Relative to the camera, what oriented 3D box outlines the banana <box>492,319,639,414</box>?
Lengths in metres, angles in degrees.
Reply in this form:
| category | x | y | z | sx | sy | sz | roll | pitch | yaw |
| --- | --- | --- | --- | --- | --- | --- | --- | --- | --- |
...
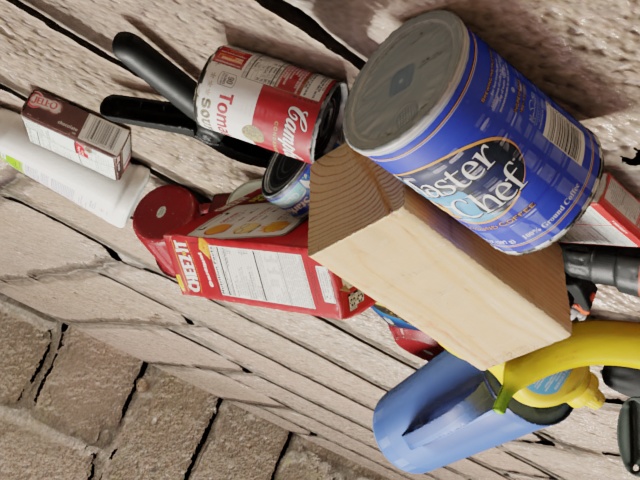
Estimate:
| category | x | y | z | sx | sy | sz | roll | pitch | yaw |
| --- | --- | --- | --- | --- | --- | --- | --- | --- | --- |
| banana | 0.235 | 0.098 | 0.873 | 0.198 | 0.069 | 0.037 | -7 | 174 | 5 |

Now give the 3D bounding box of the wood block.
| category | x | y | z | sx | sy | sz | roll | pitch | yaw |
| --- | --- | --- | --- | --- | --- | --- | --- | --- | --- |
| wood block | 0.094 | 0.007 | 0.805 | 0.090 | 0.091 | 0.205 | -28 | 133 | 33 |

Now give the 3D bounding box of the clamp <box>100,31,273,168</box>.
| category | x | y | z | sx | sy | sz | roll | pitch | yaw |
| --- | --- | --- | --- | --- | --- | --- | --- | --- | --- |
| clamp | -0.097 | -0.110 | 0.935 | 0.210 | 0.036 | 0.165 | 21 | 163 | -2 |

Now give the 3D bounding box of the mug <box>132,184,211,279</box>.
| category | x | y | z | sx | sy | sz | roll | pitch | yaw |
| --- | --- | --- | --- | --- | --- | --- | --- | --- | --- |
| mug | -0.157 | -0.015 | 1.255 | 0.117 | 0.093 | 0.081 | -14 | 148 | 12 |

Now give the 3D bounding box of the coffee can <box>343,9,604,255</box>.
| category | x | y | z | sx | sy | sz | roll | pitch | yaw |
| --- | --- | --- | --- | --- | --- | --- | --- | --- | --- |
| coffee can | 0.099 | -0.067 | 0.690 | 0.140 | 0.102 | 0.103 | 32 | 162 | -30 |

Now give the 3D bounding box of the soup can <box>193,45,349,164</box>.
| category | x | y | z | sx | sy | sz | roll | pitch | yaw |
| --- | --- | --- | --- | --- | --- | --- | --- | --- | --- |
| soup can | -0.037 | -0.104 | 0.820 | 0.102 | 0.068 | 0.068 | 20 | 164 | 13 |

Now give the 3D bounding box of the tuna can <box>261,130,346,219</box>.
| category | x | y | z | sx | sy | sz | roll | pitch | yaw |
| --- | --- | --- | --- | --- | --- | --- | --- | --- | --- |
| tuna can | -0.012 | -0.063 | 0.884 | 0.033 | 0.086 | 0.086 | 31 | 162 | -23 |

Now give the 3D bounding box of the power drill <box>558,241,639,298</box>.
| category | x | y | z | sx | sy | sz | roll | pitch | yaw |
| --- | --- | --- | --- | --- | --- | --- | --- | --- | --- |
| power drill | 0.300 | 0.054 | 0.889 | 0.185 | 0.057 | 0.187 | 13 | 161 | 31 |

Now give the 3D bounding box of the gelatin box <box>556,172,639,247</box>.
| category | x | y | z | sx | sy | sz | roll | pitch | yaw |
| --- | --- | --- | --- | --- | --- | --- | --- | --- | --- |
| gelatin box | 0.201 | -0.025 | 0.820 | 0.073 | 0.030 | 0.089 | 33 | 163 | -35 |

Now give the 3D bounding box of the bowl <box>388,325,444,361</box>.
| category | x | y | z | sx | sy | sz | roll | pitch | yaw |
| --- | --- | --- | --- | --- | --- | --- | --- | --- | --- |
| bowl | 0.143 | 0.114 | 1.300 | 0.162 | 0.055 | 0.162 | 22 | 164 | 6 |

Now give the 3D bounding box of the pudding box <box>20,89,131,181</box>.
| category | x | y | z | sx | sy | sz | roll | pitch | yaw |
| --- | --- | --- | --- | --- | --- | --- | --- | --- | --- |
| pudding box | -0.261 | -0.112 | 1.151 | 0.113 | 0.039 | 0.090 | 26 | 165 | -2 |

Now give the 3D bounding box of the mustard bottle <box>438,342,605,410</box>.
| category | x | y | z | sx | sy | sz | roll | pitch | yaw |
| --- | --- | --- | --- | --- | --- | --- | --- | --- | --- |
| mustard bottle | 0.214 | 0.113 | 1.079 | 0.191 | 0.096 | 0.058 | 36 | 162 | -13 |

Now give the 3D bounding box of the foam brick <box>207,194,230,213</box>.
| category | x | y | z | sx | sy | sz | roll | pitch | yaw |
| --- | --- | --- | --- | --- | --- | --- | --- | --- | --- |
| foam brick | -0.101 | -0.006 | 1.203 | 0.053 | 0.078 | 0.051 | 30 | 162 | -32 |

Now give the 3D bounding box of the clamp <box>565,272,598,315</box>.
| category | x | y | z | sx | sy | sz | roll | pitch | yaw |
| --- | --- | --- | --- | --- | --- | --- | --- | --- | --- |
| clamp | 0.186 | 0.014 | 0.952 | 0.171 | 0.039 | 0.120 | 26 | 168 | -12 |

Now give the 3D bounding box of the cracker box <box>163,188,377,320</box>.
| category | x | y | z | sx | sy | sz | roll | pitch | yaw |
| --- | --- | --- | --- | --- | --- | --- | --- | --- | --- |
| cracker box | -0.006 | 0.001 | 0.943 | 0.214 | 0.163 | 0.072 | 4 | 115 | 46 |

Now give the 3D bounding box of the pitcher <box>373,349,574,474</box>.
| category | x | y | z | sx | sy | sz | roll | pitch | yaw |
| --- | --- | --- | --- | --- | --- | --- | --- | --- | --- |
| pitcher | 0.158 | 0.186 | 1.206 | 0.149 | 0.145 | 0.243 | 20 | 144 | -23 |

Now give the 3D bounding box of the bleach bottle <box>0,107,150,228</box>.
| category | x | y | z | sx | sy | sz | roll | pitch | yaw |
| --- | --- | --- | --- | --- | --- | --- | --- | --- | --- |
| bleach bottle | -0.324 | -0.102 | 1.228 | 0.250 | 0.068 | 0.103 | 27 | 162 | -7 |
